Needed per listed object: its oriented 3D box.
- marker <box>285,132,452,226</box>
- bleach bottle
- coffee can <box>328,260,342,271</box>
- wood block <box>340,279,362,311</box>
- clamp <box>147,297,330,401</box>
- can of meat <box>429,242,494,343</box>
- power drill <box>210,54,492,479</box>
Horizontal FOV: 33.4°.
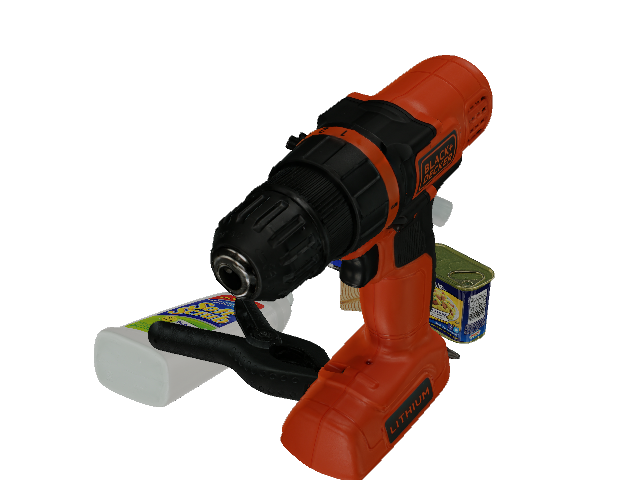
[{"bbox_3d":[0.033,-0.042,0.724,0.121,0.020,0.020,25,-4,-10],"label":"marker"},{"bbox_3d":[-0.117,0.095,1.136,0.103,0.068,0.250,16,24,29],"label":"bleach bottle"},{"bbox_3d":[0.055,-0.047,0.996,0.103,0.140,0.103,4,16,-1],"label":"coffee can"},{"bbox_3d":[0.076,0.017,1.548,0.091,0.090,0.206,4,25,-1],"label":"wood block"},{"bbox_3d":[-0.049,0.091,0.917,0.172,0.039,0.120,22,30,25],"label":"clamp"},{"bbox_3d":[0.152,0.063,1.257,0.057,0.084,0.102,-24,38,-36],"label":"can of meat"},{"bbox_3d":[0.018,0.024,0.504,0.057,0.188,0.184,25,43,27],"label":"power drill"}]
